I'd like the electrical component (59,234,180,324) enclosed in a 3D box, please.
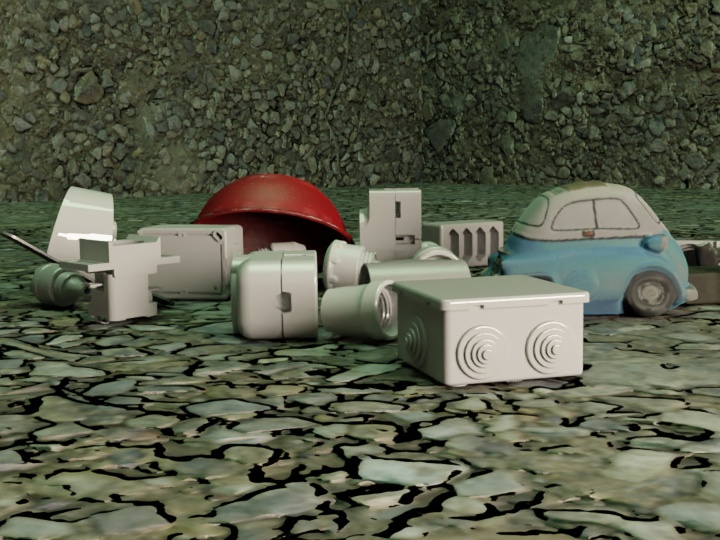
[{"bbox_3d":[-0.182,0.006,0.818,0.081,0.063,0.042,-7,8,-44],"label":"electrical component"}]

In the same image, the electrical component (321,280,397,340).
[{"bbox_3d":[0.002,0.027,0.727,0.046,0.040,0.040,-3,4,33],"label":"electrical component"}]

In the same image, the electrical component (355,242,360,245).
[{"bbox_3d":[0.005,-0.011,1.057,0.040,0.040,0.046,-4,2,-26],"label":"electrical component"}]

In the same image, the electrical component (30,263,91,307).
[{"bbox_3d":[-0.244,0.014,0.892,0.061,0.035,0.035,8,11,40],"label":"electrical component"}]

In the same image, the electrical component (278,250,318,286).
[{"bbox_3d":[-0.059,0.009,0.867,0.045,0.045,0.055,-2,7,-11],"label":"electrical component"}]

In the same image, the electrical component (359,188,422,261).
[{"bbox_3d":[0.028,-0.030,0.996,0.056,0.089,0.050,-1,7,0],"label":"electrical component"}]

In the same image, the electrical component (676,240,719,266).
[{"bbox_3d":[0.300,-0.006,0.974,0.081,0.042,0.064,2,4,17],"label":"electrical component"}]

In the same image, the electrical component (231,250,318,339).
[{"bbox_3d":[-0.060,0.016,0.760,0.059,0.053,0.095,-1,7,-2],"label":"electrical component"}]

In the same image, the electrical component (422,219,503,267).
[{"bbox_3d":[0.101,-0.030,1.172,0.083,0.047,0.076,-5,8,-30],"label":"electrical component"}]

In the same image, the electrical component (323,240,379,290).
[{"bbox_3d":[0.000,0.000,0.946,0.062,0.048,0.048,7,8,9],"label":"electrical component"}]

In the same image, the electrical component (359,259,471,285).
[{"bbox_3d":[0.037,0.013,0.822,0.077,0.043,0.079,-2,6,-13],"label":"electrical component"}]

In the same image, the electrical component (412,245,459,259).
[{"bbox_3d":[0.064,0.003,0.901,0.045,0.045,0.055,-1,6,0],"label":"electrical component"}]

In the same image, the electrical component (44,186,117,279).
[{"bbox_3d":[-0.257,-0.026,0.985,0.064,0.099,0.099,4,5,-18],"label":"electrical component"}]

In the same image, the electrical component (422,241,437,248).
[{"bbox_3d":[0.056,-0.011,1.076,0.035,0.035,0.061,-5,6,-34],"label":"electrical component"}]

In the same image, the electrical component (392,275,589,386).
[{"bbox_3d":[0.073,0.033,0.620,0.100,0.048,0.100,-3,7,-16],"label":"electrical component"}]

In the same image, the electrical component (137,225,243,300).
[{"bbox_3d":[-0.141,-0.008,0.949,0.096,0.061,0.061,0,7,11],"label":"electrical component"}]

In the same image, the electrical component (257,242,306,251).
[{"bbox_3d":[-0.080,-0.003,0.983,0.062,0.043,0.043,-3,7,-12],"label":"electrical component"}]
